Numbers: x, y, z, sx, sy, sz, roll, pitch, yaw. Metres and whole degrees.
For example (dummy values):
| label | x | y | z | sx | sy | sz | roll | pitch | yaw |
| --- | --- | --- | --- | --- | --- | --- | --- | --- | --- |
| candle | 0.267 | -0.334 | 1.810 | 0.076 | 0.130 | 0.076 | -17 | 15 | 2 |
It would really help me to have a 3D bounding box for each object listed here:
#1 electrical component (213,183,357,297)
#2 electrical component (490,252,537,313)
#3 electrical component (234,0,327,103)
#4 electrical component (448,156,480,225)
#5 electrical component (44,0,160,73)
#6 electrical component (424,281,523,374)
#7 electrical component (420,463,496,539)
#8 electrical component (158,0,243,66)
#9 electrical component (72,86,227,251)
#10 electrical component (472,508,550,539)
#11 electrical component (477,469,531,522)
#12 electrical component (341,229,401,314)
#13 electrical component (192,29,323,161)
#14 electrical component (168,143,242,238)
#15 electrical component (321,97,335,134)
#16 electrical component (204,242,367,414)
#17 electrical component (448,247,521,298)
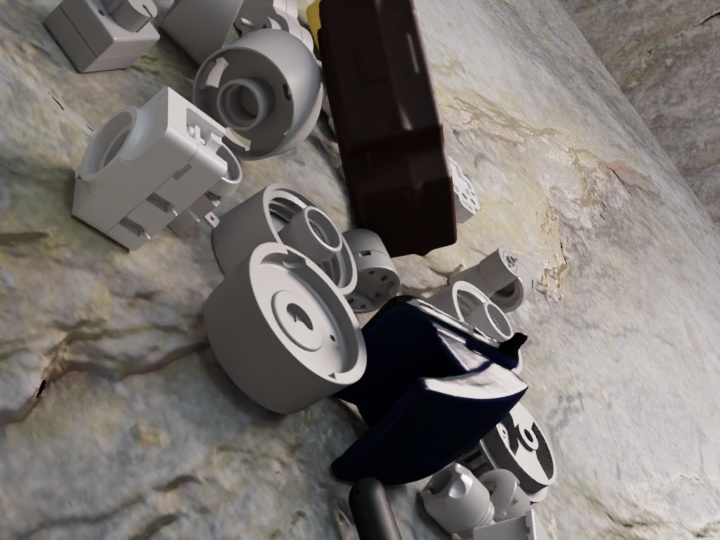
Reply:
| label | x | y | z | sx | sy | sz | roll | pitch | yaw |
| --- | --- | --- | --- | --- | --- | --- | --- | --- | --- |
| electrical component | -0.048 | -0.014 | 0.791 | 0.108 | 0.060 | 0.108 | 41 | 27 | -26 |
| electrical component | 0.153 | 0.015 | 1.124 | 0.055 | 0.055 | 0.047 | 53 | 28 | -1 |
| electrical component | -0.085 | -0.214 | 1.001 | 0.074 | 0.052 | 0.138 | 15 | 45 | -54 |
| electrical component | 0.082 | -0.072 | 1.105 | 0.058 | 0.057 | 0.078 | 33 | 31 | -38 |
| electrical component | -0.173 | -0.185 | 0.775 | 0.047 | 0.077 | 0.066 | 54 | 24 | 1 |
| electrical component | 0.101 | 0.060 | 0.960 | 0.108 | 0.060 | 0.108 | 41 | 27 | -26 |
| electrical component | 0.078 | 0.175 | 0.786 | 0.062 | 0.043 | 0.043 | 47 | 25 | -18 |
| electrical component | -0.121 | -0.222 | 0.899 | 0.064 | 0.099 | 0.099 | 37 | 28 | -20 |
| electrical component | -0.134 | -0.064 | 0.667 | 0.056 | 0.089 | 0.050 | 35 | 30 | -35 |
| electrical component | 0.115 | 0.230 | 0.746 | 0.099 | 0.048 | 0.099 | -85 | 152 | -54 |
| electrical component | 0.114 | 0.188 | 0.834 | 0.062 | 0.048 | 0.048 | 49 | 24 | -25 |
| electrical component | 0.000 | 0.000 | 0.869 | 0.055 | 0.055 | 0.047 | 29 | 30 | -42 |
| electrical component | -0.081 | -0.137 | 0.853 | 0.099 | 0.099 | 0.064 | 53 | 30 | -2 |
| electrical component | -0.115 | -0.060 | 0.739 | 0.066 | 0.055 | 0.048 | 48 | 25 | -12 |
| electrical component | -0.015 | -0.160 | 1.065 | 0.055 | 0.045 | 0.045 | 59 | 25 | 11 |
| electrical component | -0.054 | 0.043 | 0.704 | 0.108 | 0.060 | 0.108 | 41 | 27 | -26 |
| electrical component | 0.126 | 0.008 | 1.070 | 0.044 | 0.065 | 0.044 | 41 | 27 | -26 |
